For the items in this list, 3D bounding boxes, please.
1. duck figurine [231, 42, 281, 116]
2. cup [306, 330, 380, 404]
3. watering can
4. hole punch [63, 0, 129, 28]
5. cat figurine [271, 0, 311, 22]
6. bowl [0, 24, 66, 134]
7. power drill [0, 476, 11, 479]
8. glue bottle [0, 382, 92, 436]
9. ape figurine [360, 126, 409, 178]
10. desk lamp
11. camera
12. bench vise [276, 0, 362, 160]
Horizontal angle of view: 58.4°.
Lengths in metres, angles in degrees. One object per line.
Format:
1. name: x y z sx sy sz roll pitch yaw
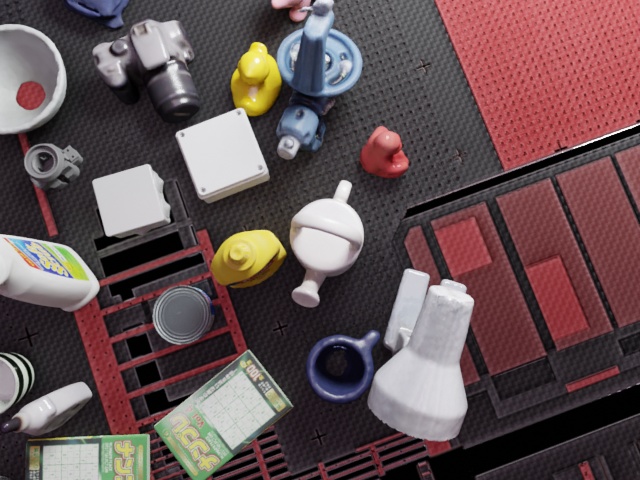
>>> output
1. duck figurine: -0.099 -0.244 0.859 0.077 0.086 0.105 13 84 2
2. cup: 0.036 0.169 0.808 0.118 0.095 0.091 -44 85 -4
3. watering can: 0.009 0.003 0.777 0.101 0.194 0.173 -3 83 0
4. hole punch: -0.348 -0.396 0.875 0.108 0.091 0.101 24 84 3
5. cat figurine: -0.032 -0.391 0.859 0.128 0.118 0.067 -39 84 -4
6. bowl: -0.455 -0.232 0.866 0.167 0.075 0.167 0 84 0
7. power drill: -0.500 0.367 0.732 0.229 0.208 0.076 4 84 1
8. glue bottle: -0.372 0.233 0.764 0.078 0.173 0.037 -42 84 -4
9. ape figurine: 0.097 -0.133 0.842 0.076 0.092 0.078 -8 83 0
10. desk lamp: 0.138 0.139 0.751 0.118 0.213 0.203 16 84 3
11. camera: -0.248 -0.244 0.853 0.143 0.101 0.137 -24 84 -2
12. bench vise: -0.002 -0.218 0.788 0.121 0.220 0.207 2 84 1
